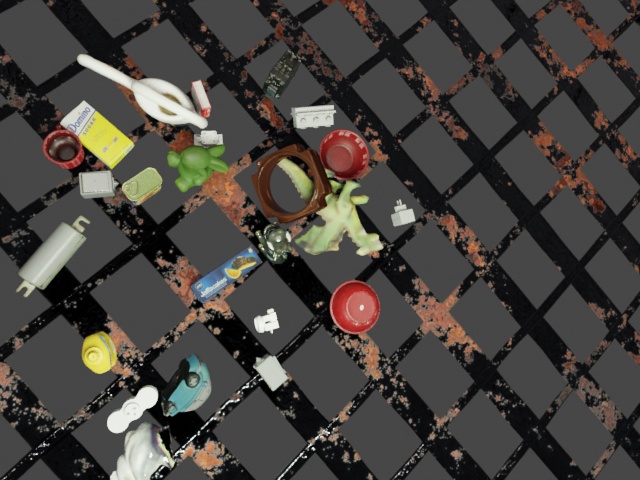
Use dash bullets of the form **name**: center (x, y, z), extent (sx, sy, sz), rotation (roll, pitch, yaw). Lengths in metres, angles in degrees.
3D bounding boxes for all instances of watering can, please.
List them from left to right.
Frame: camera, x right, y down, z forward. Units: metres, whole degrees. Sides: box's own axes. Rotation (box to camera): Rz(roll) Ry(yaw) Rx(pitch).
- **watering can**: center (-0.458, -0.395, 1.391), extent (0.346, 0.226, 0.104), rotation (28, 94, -9)

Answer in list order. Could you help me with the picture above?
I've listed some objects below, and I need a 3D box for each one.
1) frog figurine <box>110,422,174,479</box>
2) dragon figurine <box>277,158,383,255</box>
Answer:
- **frog figurine**: center (-0.459, 0.543, 1.290), extent (0.160, 0.120, 0.140), rotation (-26, 56, -9)
- **dragon figurine**: center (0.005, -0.077, 1.533), extent (0.410, 0.121, 0.244), rotation (22, 83, 2)
